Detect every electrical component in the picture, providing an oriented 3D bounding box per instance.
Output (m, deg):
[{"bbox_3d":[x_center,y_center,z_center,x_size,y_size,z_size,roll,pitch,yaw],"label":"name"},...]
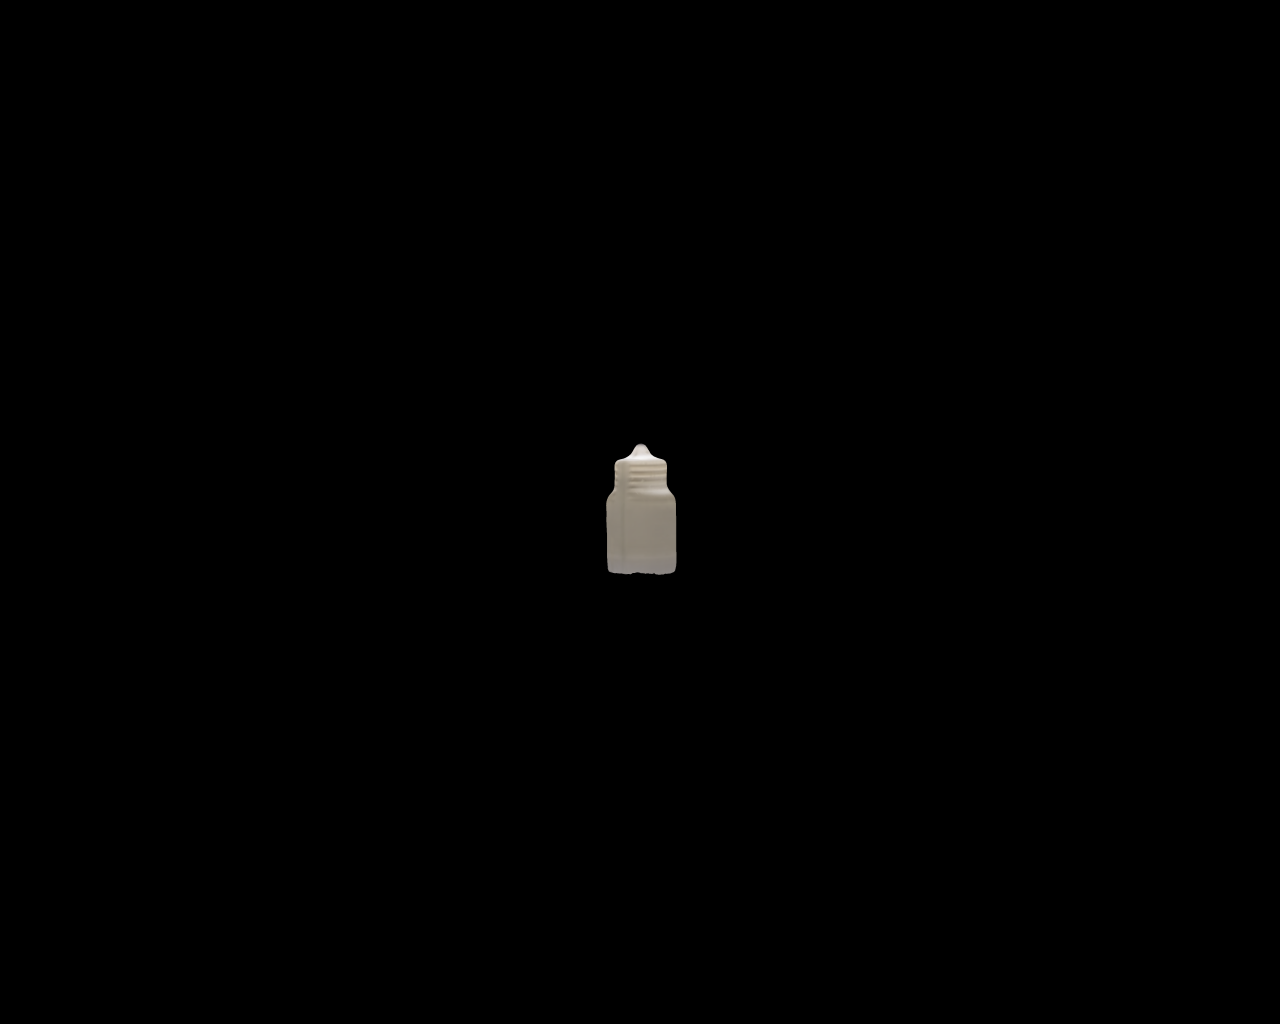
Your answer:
[{"bbox_3d":[0.001,-0.003,0.650,0.043,0.081,0.043,0,3,0],"label":"electrical component"}]
